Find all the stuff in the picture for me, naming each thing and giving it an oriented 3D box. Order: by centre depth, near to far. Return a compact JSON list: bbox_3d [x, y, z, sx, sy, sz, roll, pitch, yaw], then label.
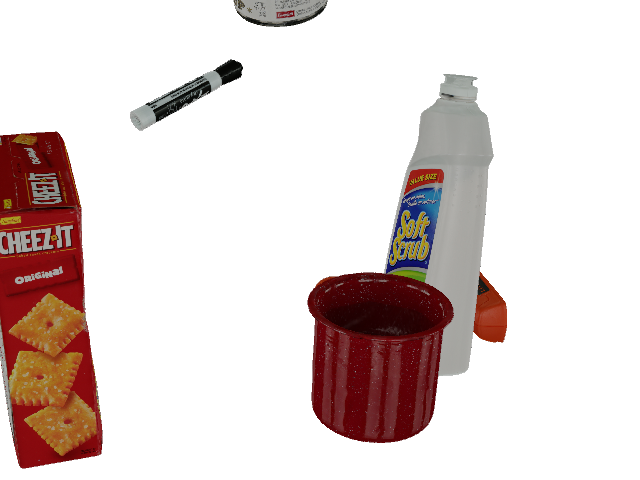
[{"bbox_3d":[0.040,0.072,0.703,0.093,0.081,0.117,11,25,17],"label":"mug"},{"bbox_3d":[-0.030,-0.204,0.715,0.068,0.102,0.068,-2,42,2],"label":"soup can"},{"bbox_3d":[-0.219,0.041,0.836,0.072,0.214,0.164,-7,27,-17],"label":"cracker box"},{"bbox_3d":[0.099,-0.016,0.916,0.068,0.251,0.103,-1,15,-25],"label":"bleach bottle"},{"bbox_3d":[-0.119,-0.134,0.968,0.121,0.020,0.020,-34,18,-29],"label":"marker"},{"bbox_3d":[0.097,0.084,1.126,0.187,0.057,0.184,-6,28,-13],"label":"power drill"}]
